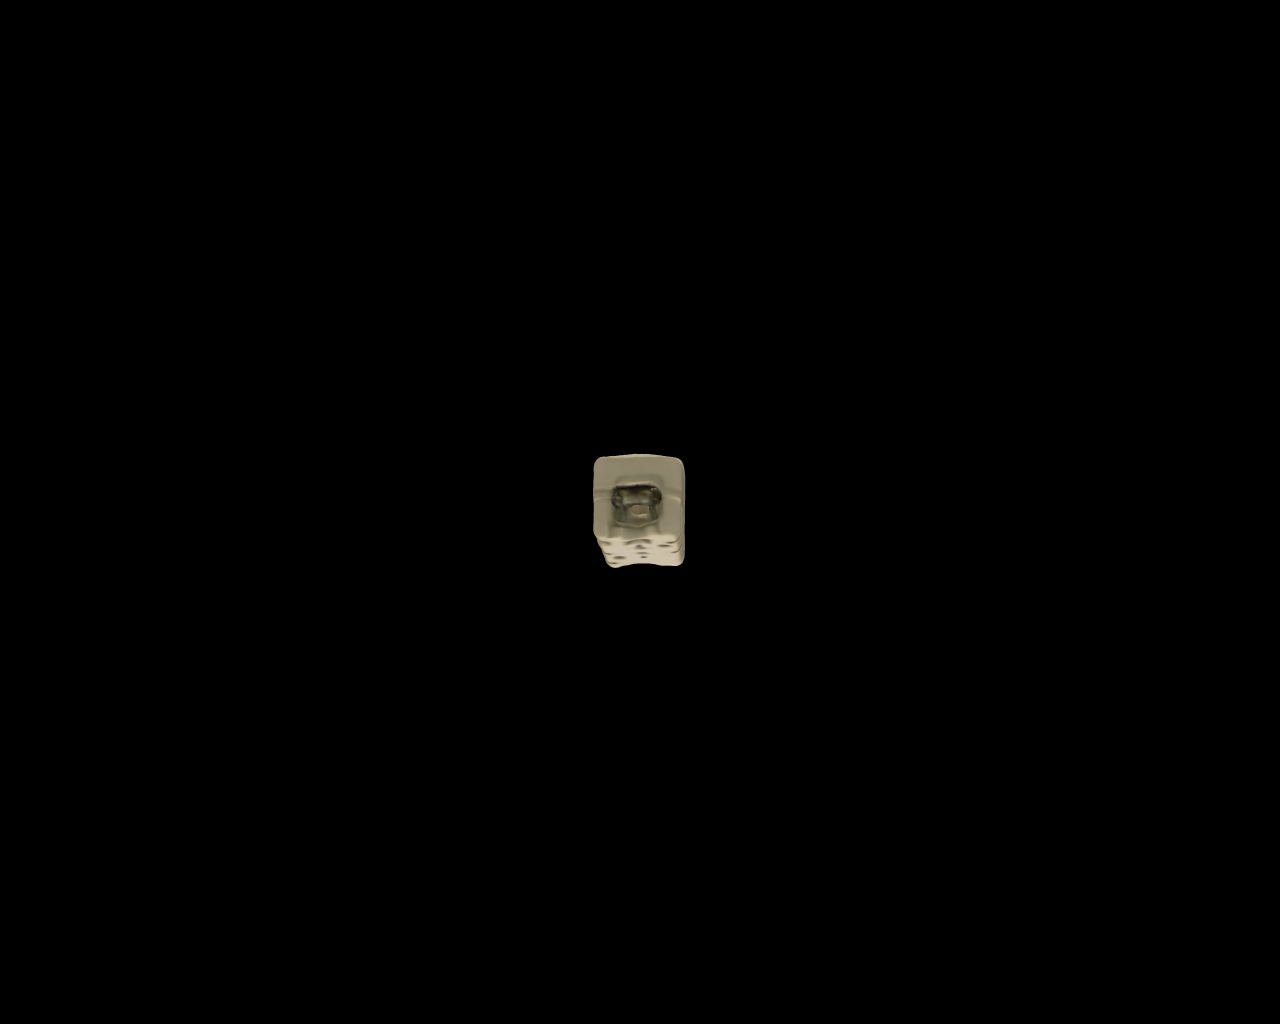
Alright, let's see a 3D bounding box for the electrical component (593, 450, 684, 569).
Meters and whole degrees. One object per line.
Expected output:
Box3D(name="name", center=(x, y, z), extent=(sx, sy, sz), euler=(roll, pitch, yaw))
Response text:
Box3D(name="electrical component", center=(0.001, -0.003, 0.650), extent=(0.050, 0.056, 0.089), euler=(-1, -15, 4))
